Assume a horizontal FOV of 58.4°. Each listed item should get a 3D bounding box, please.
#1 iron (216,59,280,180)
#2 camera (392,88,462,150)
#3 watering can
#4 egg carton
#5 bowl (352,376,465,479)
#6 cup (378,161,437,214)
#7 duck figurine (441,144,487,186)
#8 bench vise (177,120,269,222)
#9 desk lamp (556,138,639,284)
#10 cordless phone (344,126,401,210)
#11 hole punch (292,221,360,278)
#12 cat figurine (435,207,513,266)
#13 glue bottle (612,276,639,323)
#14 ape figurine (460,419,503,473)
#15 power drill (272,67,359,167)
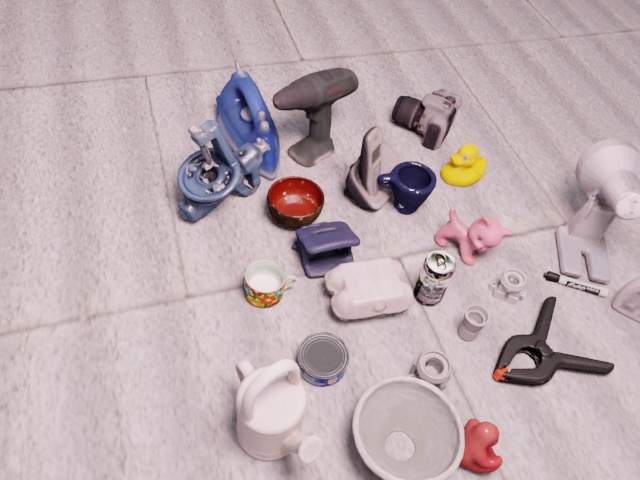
[{"bbox_3d":[-0.142,-0.264,1.229,0.119,0.141,0.257,-16,55,-19],"label":"iron"},{"bbox_3d":[0.247,-0.304,1.337,0.136,0.101,0.143,24,53,12],"label":"camera"},{"bbox_3d":[-0.062,0.234,0.806,0.172,0.194,0.101,26,53,14],"label":"watering can"},{"bbox_3d":[0.087,0.089,1.021,0.150,0.069,0.107,-9,53,-14],"label":"egg carton"},{"bbox_3d":[0.126,0.295,0.858,0.167,0.075,0.167,4,51,-4],"label":"bowl"},{"bbox_3d":[0.170,-0.099,1.166,0.118,0.095,0.091,1,51,-7],"label":"cup"},{"bbox_3d":[0.321,-0.172,1.250,0.105,0.086,0.077,-13,54,-17],"label":"duck figurine"},{"bbox_3d":[-0.192,-0.159,1.089,0.121,0.220,0.208,24,52,12],"label":"bench vise"},{"bbox_3d":[0.550,-0.060,1.107,0.118,0.213,0.203,10,51,2],"label":"desk lamp"},{"bbox_3d":[0.119,-0.165,1.155,0.094,0.185,0.148,27,53,15],"label":"cordless phone"},{"bbox_3d":[0.010,0.004,1.066,0.109,0.091,0.101,-11,54,-15],"label":"hole punch"},{"bbox_3d":[0.297,-0.017,1.102,0.127,0.118,0.067,35,56,20],"label":"cat figurine"},{"bbox_3d":[0.599,0.083,1.025,0.078,0.173,0.037,31,54,17],"label":"glue bottle"},{"bbox_3d":[0.240,0.302,0.856,0.076,0.092,0.077,0,51,-7],"label":"ape figurine"},{"bbox_3d":[-0.014,-0.260,1.199,0.075,0.208,0.230,37,56,22],"label":"power drill"}]
